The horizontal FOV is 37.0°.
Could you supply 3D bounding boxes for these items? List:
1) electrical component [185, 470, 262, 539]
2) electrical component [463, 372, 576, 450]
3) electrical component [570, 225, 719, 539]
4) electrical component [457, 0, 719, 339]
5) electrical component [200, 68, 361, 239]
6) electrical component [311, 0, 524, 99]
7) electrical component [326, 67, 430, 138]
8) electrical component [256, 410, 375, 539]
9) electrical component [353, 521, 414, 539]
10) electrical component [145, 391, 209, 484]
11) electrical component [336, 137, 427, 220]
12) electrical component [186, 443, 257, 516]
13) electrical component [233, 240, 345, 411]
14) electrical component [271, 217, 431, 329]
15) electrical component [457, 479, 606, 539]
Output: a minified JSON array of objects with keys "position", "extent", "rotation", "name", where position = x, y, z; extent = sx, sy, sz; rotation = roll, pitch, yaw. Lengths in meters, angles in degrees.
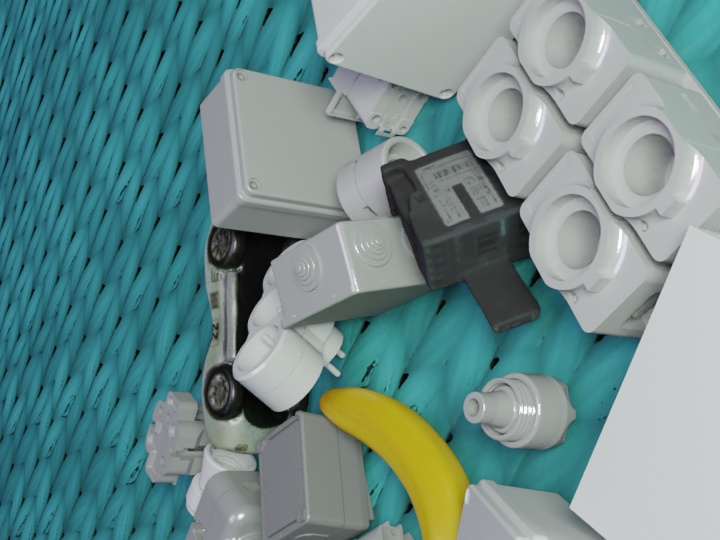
[{"position":[-0.097,0.213,0.841],"extent":[0.059,0.054,0.095],"rotation":[43,118,49],"name":"electrical component"},{"position":[0.087,0.079,0.605],"extent":[0.043,0.062,0.043],"rotation":[-16,70,52],"name":"electrical component"},{"position":[0.172,0.068,0.488],"extent":[0.089,0.062,0.150],"rotation":[38,113,51],"name":"electrical component"},{"position":[0.129,-0.067,0.578],"extent":[0.105,0.060,0.186],"rotation":[-52,45,35],"name":"electrical component"},{"position":[-0.057,-0.083,0.799],"extent":[0.056,0.109,0.108],"rotation":[-37,55,48],"name":"electrical component"},{"position":[0.042,-0.170,0.680],"extent":[0.109,0.109,0.056],"rotation":[-40,50,43],"name":"electrical component"},{"position":[0.016,-0.132,0.766],"extent":[0.081,0.042,0.063],"rotation":[-57,44,31],"name":"electrical component"},{"position":[-0.032,0.146,0.763],"extent":[0.062,0.061,0.096],"rotation":[-41,44,43],"name":"electrical component"},{"position":[0.011,0.191,0.709],"extent":[0.046,0.040,0.040],"rotation":[-44,50,34],"name":"electrical component"},{"position":[-0.143,0.143,0.917],"extent":[0.058,0.057,0.078],"rotation":[39,114,51],"name":"electrical component"},{"position":[0.020,-0.059,0.735],"extent":[0.047,0.055,0.055],"rotation":[-30,59,44],"name":"electrical component"},{"position":[-0.115,0.174,0.881],"extent":[0.045,0.045,0.055],"rotation":[48,122,47],"name":"electrical component"},{"position":[-0.038,0.048,0.776],"extent":[0.052,0.074,0.138],"rotation":[-30,29,33],"name":"electrical component"},{"position":[0.000,0.000,0.713],"extent":[0.100,0.100,0.048],"rotation":[-27,74,49],"name":"electrical component"},{"position":[0.085,0.177,0.560],"extent":[0.109,0.056,0.108],"rotation":[-151,71,-81],"name":"electrical component"}]
